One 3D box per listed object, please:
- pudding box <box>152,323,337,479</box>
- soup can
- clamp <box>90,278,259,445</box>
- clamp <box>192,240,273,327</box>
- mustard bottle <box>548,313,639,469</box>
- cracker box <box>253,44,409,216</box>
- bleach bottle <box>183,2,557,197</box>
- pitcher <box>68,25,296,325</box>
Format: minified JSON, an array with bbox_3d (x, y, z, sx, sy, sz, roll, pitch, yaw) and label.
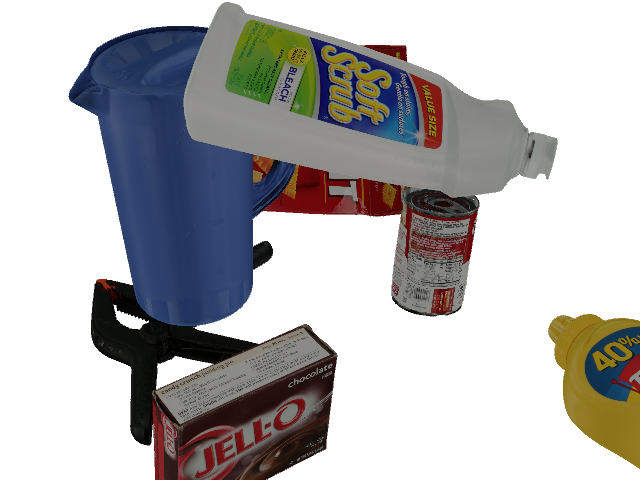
[{"bbox_3d":[-0.047,0.111,0.652,0.113,0.090,0.039,-24,49,-30],"label":"pudding box"},{"bbox_3d":[0.101,0.009,0.955,0.068,0.102,0.068,4,25,-2],"label":"soup can"},{"bbox_3d":[-0.141,0.095,0.999,0.164,0.036,0.210,-18,40,-30],"label":"clamp"},{"bbox_3d":[-0.125,0.045,1.242,0.120,0.039,0.171,-2,39,13],"label":"clamp"},{"bbox_3d":[0.201,0.095,0.629,0.096,0.058,0.192,-20,31,-21],"label":"mustard bottle"},{"bbox_3d":[-0.011,-0.110,1.088,0.071,0.164,0.214,-10,10,-44],"label":"cracker box"},{"bbox_3d":[0.038,-0.091,0.741,0.251,0.102,0.068,13,-28,8],"label":"bleach bottle"},{"bbox_3d":[-0.107,-0.053,0.913,0.149,0.243,0.144,12,37,19],"label":"pitcher"}]
